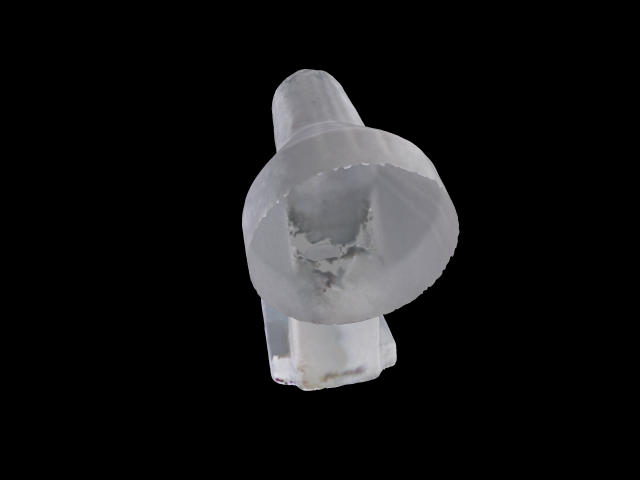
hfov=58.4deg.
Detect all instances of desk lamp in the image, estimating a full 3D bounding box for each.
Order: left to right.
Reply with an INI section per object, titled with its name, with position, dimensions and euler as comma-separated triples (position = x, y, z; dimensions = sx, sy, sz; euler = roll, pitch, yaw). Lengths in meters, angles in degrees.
[desk lamp]
position = 0.004, 0.001, 0.400
dimensions = 0.118, 0.214, 0.203
euler = -5, 28, -10
